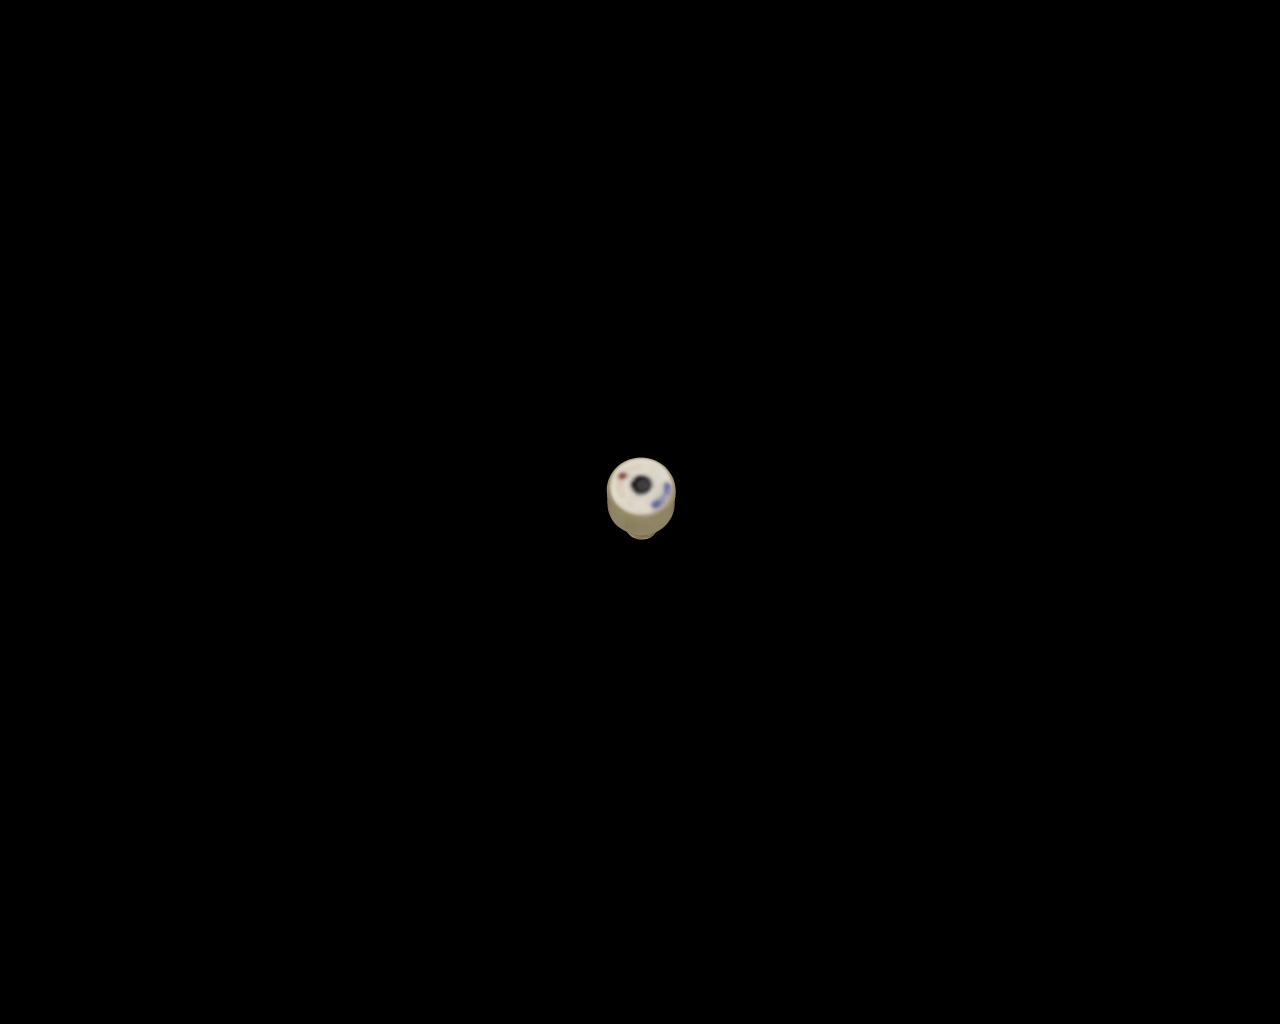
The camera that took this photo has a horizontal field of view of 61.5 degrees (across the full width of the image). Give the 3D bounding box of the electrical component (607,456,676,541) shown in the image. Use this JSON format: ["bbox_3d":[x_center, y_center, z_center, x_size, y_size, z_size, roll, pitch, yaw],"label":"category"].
[{"bbox_3d":[0.001,-0.003,0.650,0.040,0.040,0.078,0,-23,0],"label":"electrical component"}]
